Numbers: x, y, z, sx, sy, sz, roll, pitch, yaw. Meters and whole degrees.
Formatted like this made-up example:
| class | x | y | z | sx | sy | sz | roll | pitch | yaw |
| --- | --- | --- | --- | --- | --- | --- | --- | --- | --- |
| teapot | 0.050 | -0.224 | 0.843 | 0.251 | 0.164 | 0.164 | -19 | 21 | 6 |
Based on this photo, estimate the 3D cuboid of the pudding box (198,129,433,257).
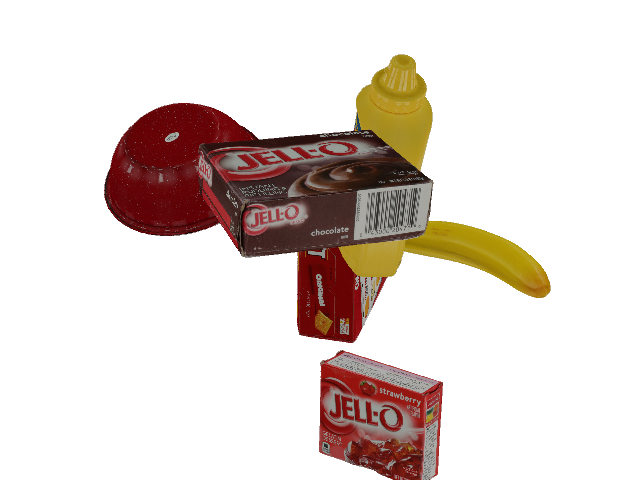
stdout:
| class | x | y | z | sx | sy | sz | roll | pitch | yaw |
| --- | --- | --- | --- | --- | --- | --- | --- | --- | --- |
| pudding box | -0.005 | -0.030 | 0.610 | 0.113 | 0.039 | 0.090 | -5 | 27 | -20 |

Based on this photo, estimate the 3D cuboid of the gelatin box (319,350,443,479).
| class | x | y | z | sx | sy | sz | roll | pitch | yaw |
| --- | --- | --- | --- | --- | --- | --- | --- | --- | --- |
| gelatin box | 0.041 | 0.126 | 0.754 | 0.089 | 0.073 | 0.030 | 14 | 22 | 33 |

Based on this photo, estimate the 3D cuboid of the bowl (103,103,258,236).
| class | x | y | z | sx | sy | sz | roll | pitch | yaw |
| --- | --- | --- | --- | --- | --- | --- | --- | --- | --- |
| bowl | -0.135 | -0.081 | 1.015 | 0.162 | 0.162 | 0.055 | 0 | -41 | 12 |

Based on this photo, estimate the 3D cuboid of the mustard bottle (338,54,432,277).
| class | x | y | z | sx | sy | sz | roll | pitch | yaw |
| --- | --- | --- | --- | --- | --- | --- | --- | --- | --- |
| mustard bottle | 0.050 | -0.065 | 0.835 | 0.058 | 0.096 | 0.192 | 1 | -42 | -7 |

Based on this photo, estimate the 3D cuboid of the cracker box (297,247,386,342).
| class | x | y | z | sx | sy | sz | roll | pitch | yaw |
| --- | --- | --- | --- | --- | --- | --- | --- | --- | --- |
| cracker box | 0.030 | -0.004 | 1.206 | 0.072 | 0.164 | 0.213 | 5 | 21 | 13 |

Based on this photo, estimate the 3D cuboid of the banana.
| class | x | y | z | sx | sy | sz | roll | pitch | yaw |
| --- | --- | --- | --- | --- | --- | --- | --- | --- | --- |
| banana | 0.143 | 0.015 | 1.032 | 0.198 | 0.037 | 0.069 | 15 | 42 | 36 |
